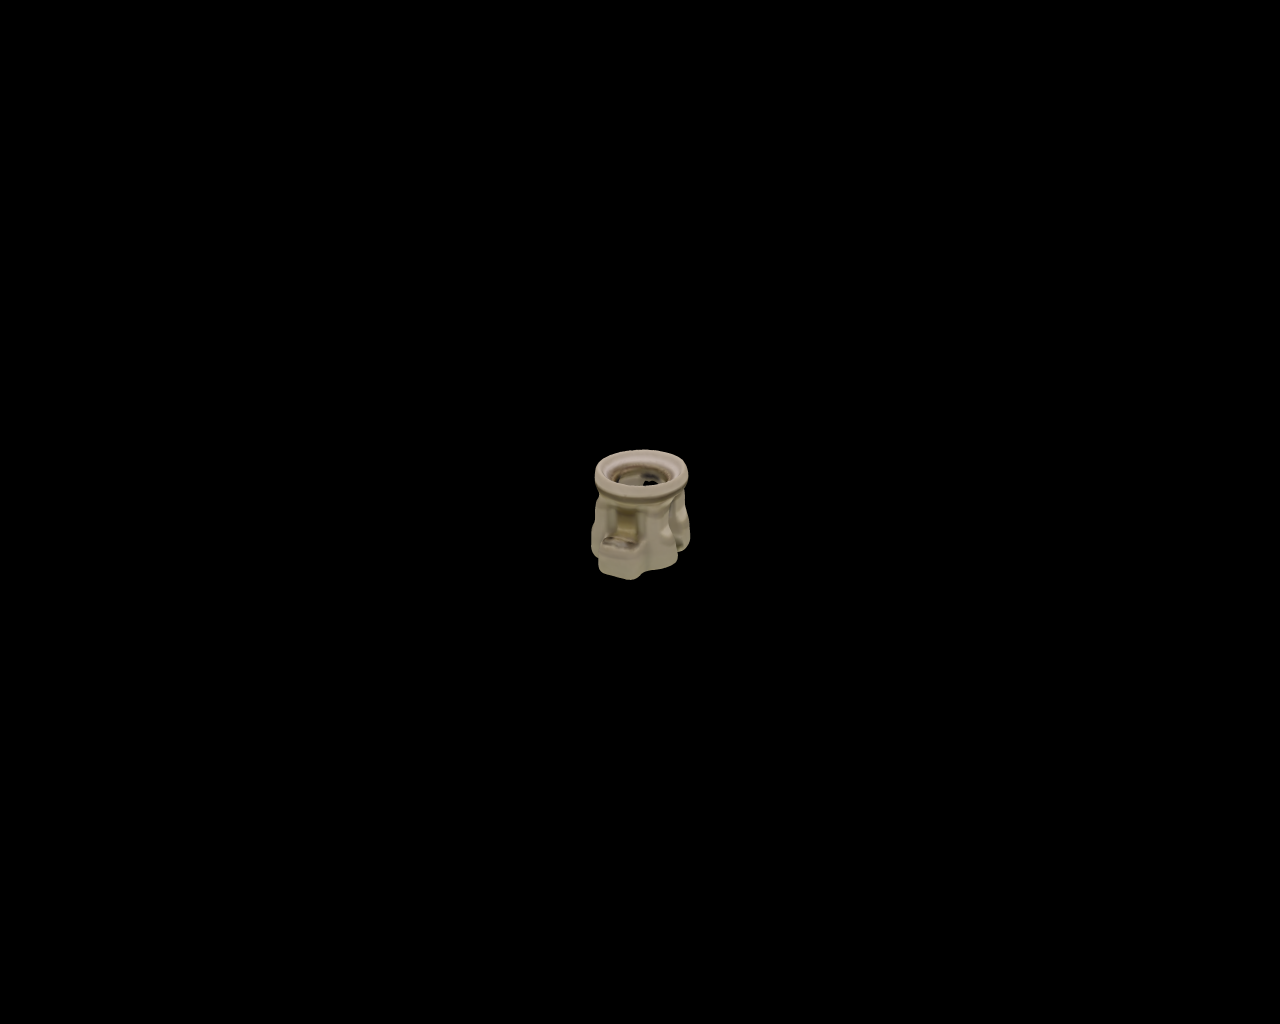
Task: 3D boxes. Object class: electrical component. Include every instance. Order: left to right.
[{"bbox_3d":[0.001,-0.003,0.650,0.058,0.056,0.078,11,29,21],"label":"electrical component"}]
